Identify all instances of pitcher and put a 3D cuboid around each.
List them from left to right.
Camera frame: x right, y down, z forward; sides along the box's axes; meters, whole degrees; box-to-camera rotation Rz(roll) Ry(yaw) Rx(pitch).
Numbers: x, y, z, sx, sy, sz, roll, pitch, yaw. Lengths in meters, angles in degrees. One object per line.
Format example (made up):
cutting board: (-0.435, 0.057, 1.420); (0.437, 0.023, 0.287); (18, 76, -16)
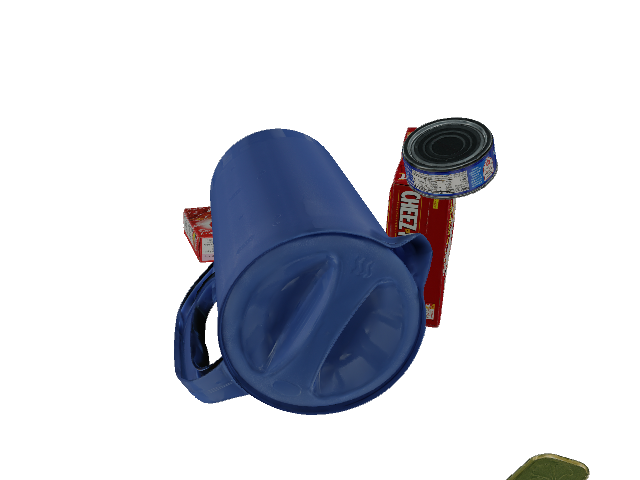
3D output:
pitcher: (-0.026, 0.012, 0.770); (0.149, 0.145, 0.243); (6, 23, -13)

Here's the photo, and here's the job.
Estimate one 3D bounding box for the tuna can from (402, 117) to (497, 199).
tuna can: (0.119, -0.077, 0.983); (0.086, 0.034, 0.086); (-10, 38, 7)

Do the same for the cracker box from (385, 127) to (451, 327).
cracker box: (0.116, -0.022, 1.222); (0.072, 0.164, 0.213); (6, 23, 8)

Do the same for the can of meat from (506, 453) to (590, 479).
can of meat: (0.189, 0.246, 0.915); (0.058, 0.084, 0.101); (10, 26, 41)

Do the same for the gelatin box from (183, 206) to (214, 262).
gelatin box: (-0.081, -0.009, 1.022); (0.089, 0.030, 0.073); (-5, 25, -17)
